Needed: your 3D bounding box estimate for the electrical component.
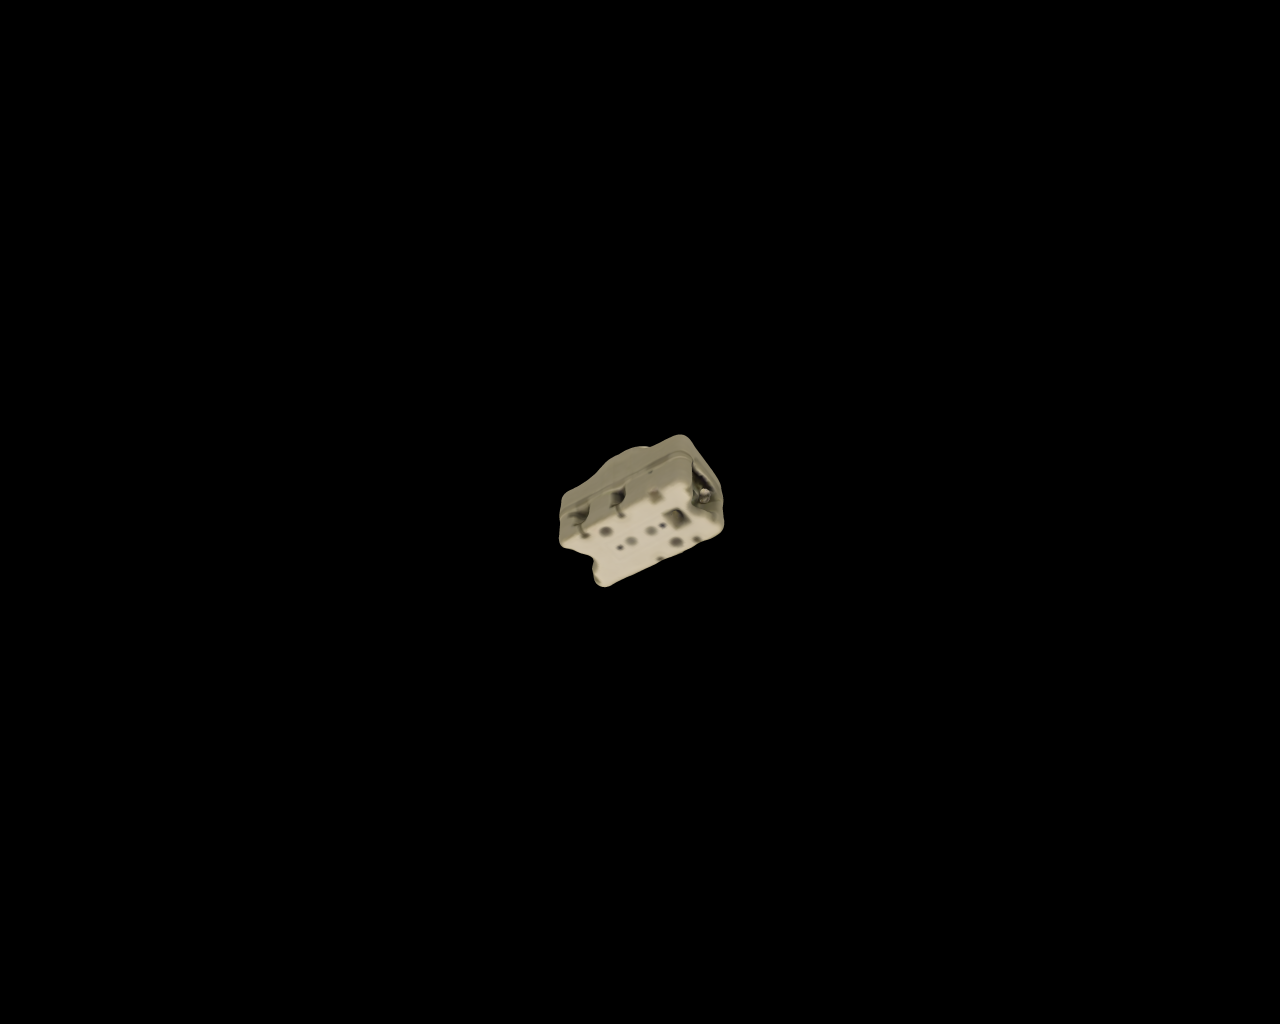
[{"bbox_3d":[0.001,-0.003,0.650,0.089,0.050,0.056,-27,33,19],"label":"electrical component"}]
